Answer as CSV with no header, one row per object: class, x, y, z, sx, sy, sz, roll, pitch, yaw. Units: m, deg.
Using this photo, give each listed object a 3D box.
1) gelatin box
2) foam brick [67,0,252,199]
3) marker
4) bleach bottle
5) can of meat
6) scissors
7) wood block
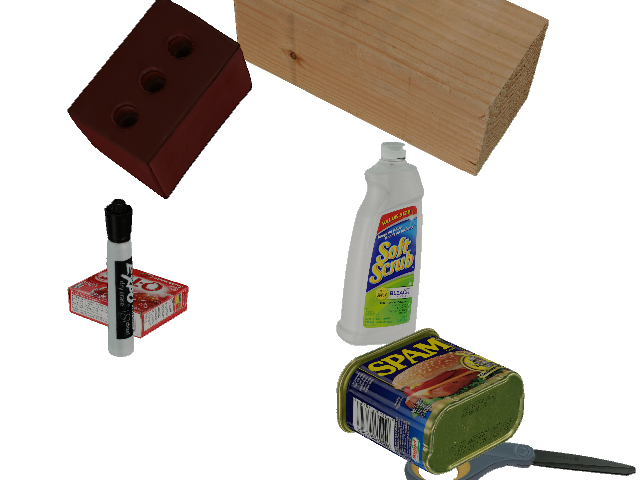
gelatin box,-0.182,0.055,1.013,0.089,0.030,0.073,17,26,25
foam brick,-0.080,-0.072,0.541,0.053,0.078,0.051,34,-10,11
marker,-0.141,0.027,0.751,0.020,0.121,0.020,4,28,-2
bleach bottle,0.077,0.003,1.340,0.102,0.251,0.068,-3,16,-19
can of meat,0.076,0.108,0.723,0.101,0.057,0.084,-18,27,-38
scissors,0.159,0.194,0.904,0.202,0.016,0.096,17,42,15
wood block,0.047,-0.145,0.776,0.206,0.090,0.091,29,-26,15
